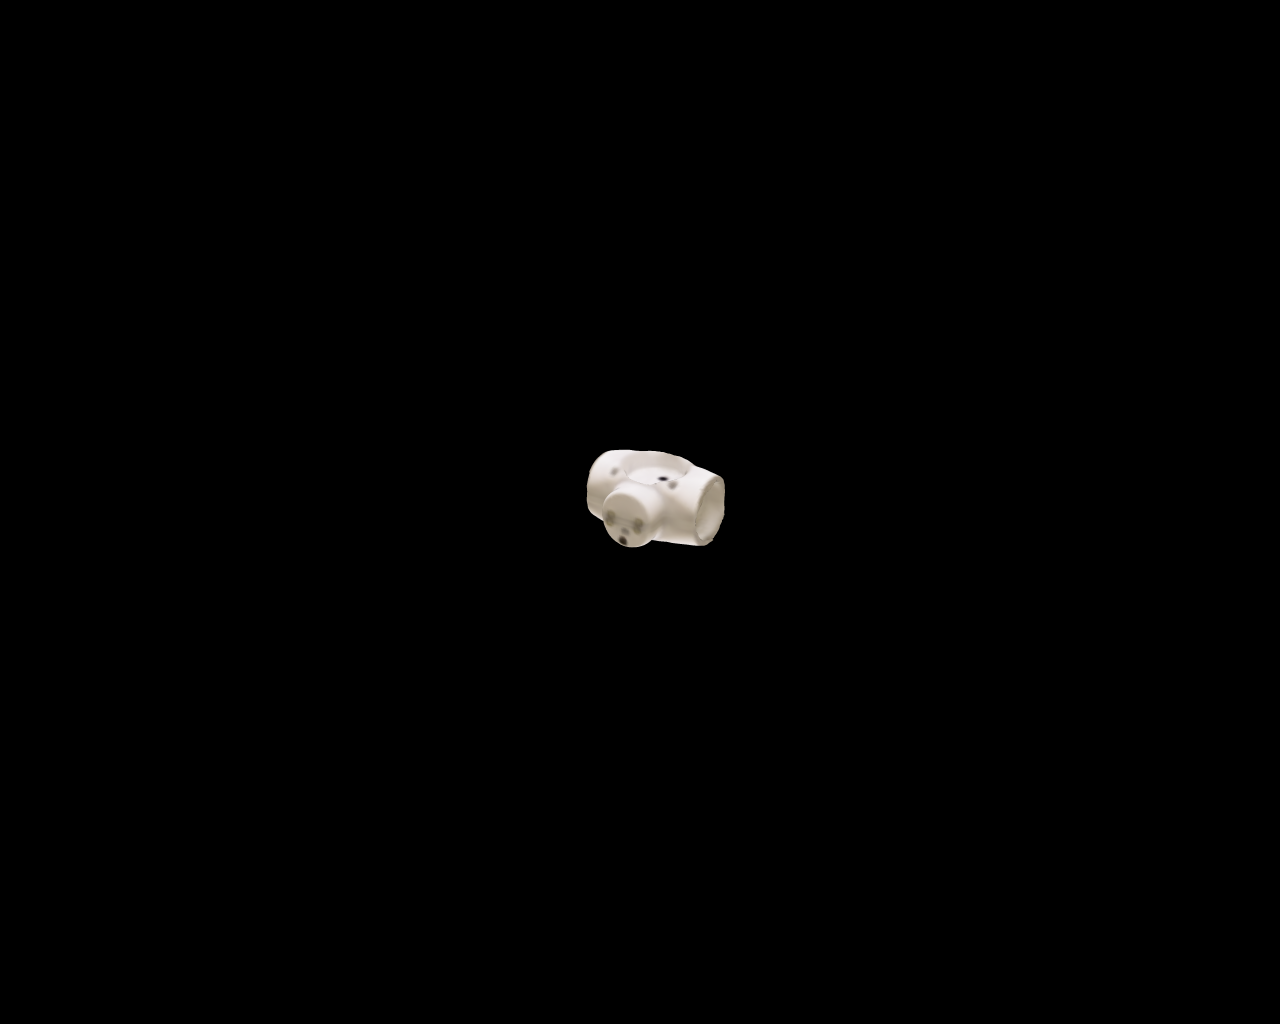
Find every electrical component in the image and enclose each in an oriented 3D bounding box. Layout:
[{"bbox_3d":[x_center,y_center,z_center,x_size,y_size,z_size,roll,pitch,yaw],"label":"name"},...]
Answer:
[{"bbox_3d":[0.001,-0.003,0.650,0.077,0.044,0.079,16,32,27],"label":"electrical component"}]
